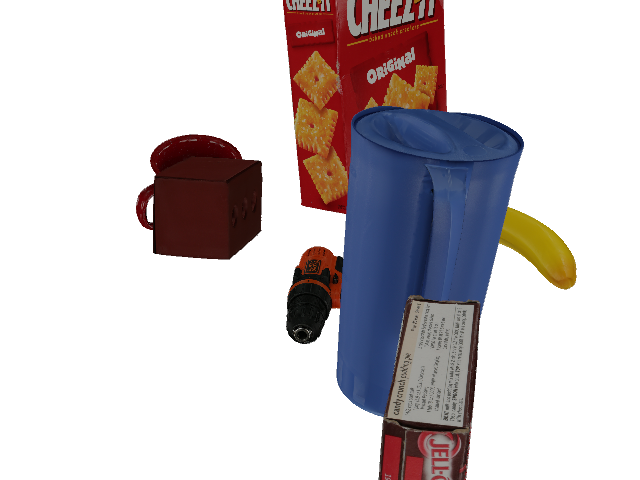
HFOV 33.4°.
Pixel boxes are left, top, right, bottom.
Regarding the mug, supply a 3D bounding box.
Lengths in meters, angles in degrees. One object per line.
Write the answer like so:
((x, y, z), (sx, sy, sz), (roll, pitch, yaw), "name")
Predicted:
((-0.137, -0.046, 1.093), (0.117, 0.081, 0.093), (-27, 49, -34), "mug")

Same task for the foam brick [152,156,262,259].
((-0.073, -0.023, 0.707), (0.051, 0.053, 0.078), (6, 16, 12), "foam brick")

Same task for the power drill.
((0.056, 0.062, 1.233), (0.188, 0.057, 0.184), (1, 28, 6), "power drill")

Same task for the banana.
((0.183, -0.001, 1.037), (0.069, 0.037, 0.198), (-39, 38, -23), "banana")

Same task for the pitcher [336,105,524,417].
((0.078, 0.024, 0.854), (0.145, 0.243, 0.148), (25, 30, 36), "pitcher")

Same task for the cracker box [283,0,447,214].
((0.049, -0.150, 0.995), (0.072, 0.214, 0.163), (13, 26, 39), "cracker box")

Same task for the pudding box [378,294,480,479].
((0.047, 0.088, 0.471), (0.039, 0.090, 0.113), (7, 25, 6), "pudding box")
